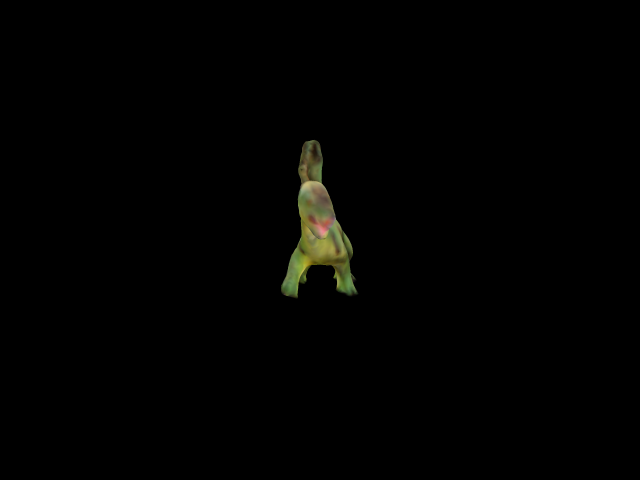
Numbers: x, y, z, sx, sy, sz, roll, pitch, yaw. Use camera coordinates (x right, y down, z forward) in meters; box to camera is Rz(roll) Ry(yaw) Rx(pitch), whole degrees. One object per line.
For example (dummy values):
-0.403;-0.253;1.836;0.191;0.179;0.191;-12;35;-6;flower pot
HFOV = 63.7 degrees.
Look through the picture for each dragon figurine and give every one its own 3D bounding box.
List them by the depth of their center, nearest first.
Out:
0.003;-0.043;0.850;0.122;0.241;0.414;0;11;0;dragon figurine
